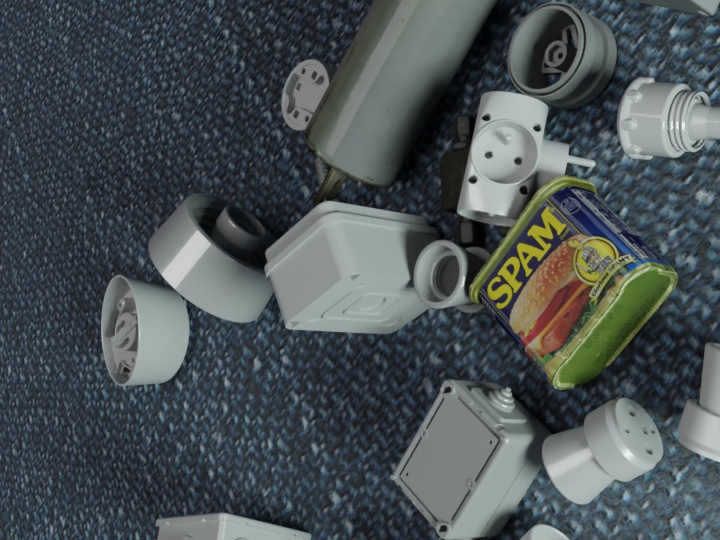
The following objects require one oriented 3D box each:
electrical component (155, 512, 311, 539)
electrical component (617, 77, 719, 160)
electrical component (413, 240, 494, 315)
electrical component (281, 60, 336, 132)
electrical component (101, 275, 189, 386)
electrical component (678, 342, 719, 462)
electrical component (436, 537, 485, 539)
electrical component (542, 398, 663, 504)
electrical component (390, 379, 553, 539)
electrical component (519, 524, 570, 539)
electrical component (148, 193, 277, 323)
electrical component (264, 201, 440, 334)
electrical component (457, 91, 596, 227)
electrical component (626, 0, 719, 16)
[{"bbox_3d":[-0.099,0.219,0.818,0.100,0.100,0.048,-17,58,44],"label":"electrical component"},{"bbox_3d":[0.182,-0.085,0.615,0.062,0.048,0.048,12,92,40],"label":"electrical component"},{"bbox_3d":[0.069,0.006,0.707,0.045,0.055,0.045,-10,76,45],"label":"electrical component"},{"bbox_3d":[-0.026,-0.131,0.837,0.055,0.047,0.055,-10,76,45],"label":"electrical component"},{"bbox_3d":[-0.202,0.056,0.976,0.099,0.064,0.099,-10,76,45],"label":"electrical component"},{"bbox_3d":[0.197,0.071,0.570,0.045,0.045,0.055,24,101,46],"label":"electrical component"},{"bbox_3d":[0.056,0.193,0.698,0.062,0.048,0.048,-53,50,18],"label":"electrical component"},{"bbox_3d":[0.141,0.104,0.623,0.055,0.045,0.045,-39,57,34],"label":"electrical component"},{"bbox_3d":[0.077,0.113,0.677,0.062,0.061,0.096,44,114,41],"label":"electrical component"},{"bbox_3d":[0.105,0.207,0.643,0.077,0.043,0.079,-53,50,26],"label":"electrical component"},{"bbox_3d":[-0.107,-0.017,0.863,0.060,0.108,0.108,-51,50,20],"label":"electrical component"},{"bbox_3d":[0.000,0.000,0.740,0.078,0.113,0.057,-38,60,36],"label":"electrical component"},{"bbox_3d":[0.108,-0.066,0.678,0.079,0.044,0.077,12,85,4],"label":"electrical component"},{"bbox_3d":[0.160,-0.195,0.631,0.113,0.078,0.057,28,100,45],"label":"electrical component"}]
